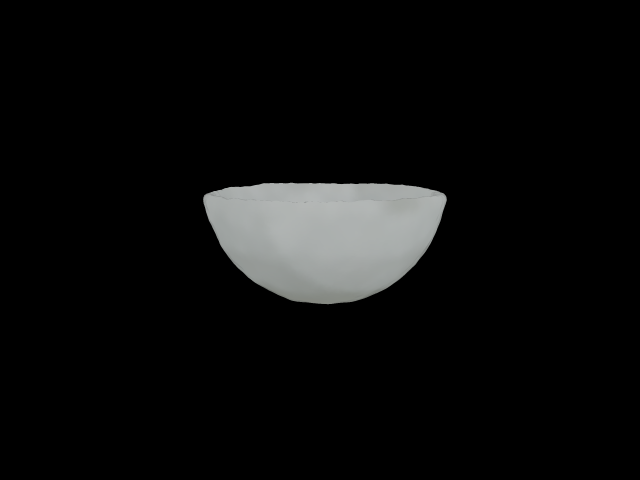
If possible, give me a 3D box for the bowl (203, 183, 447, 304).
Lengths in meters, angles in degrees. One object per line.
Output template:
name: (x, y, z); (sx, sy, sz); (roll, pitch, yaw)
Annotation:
bowl: (0.004, 0.001, 0.400); (0.167, 0.075, 0.167); (0, 9, 0)
